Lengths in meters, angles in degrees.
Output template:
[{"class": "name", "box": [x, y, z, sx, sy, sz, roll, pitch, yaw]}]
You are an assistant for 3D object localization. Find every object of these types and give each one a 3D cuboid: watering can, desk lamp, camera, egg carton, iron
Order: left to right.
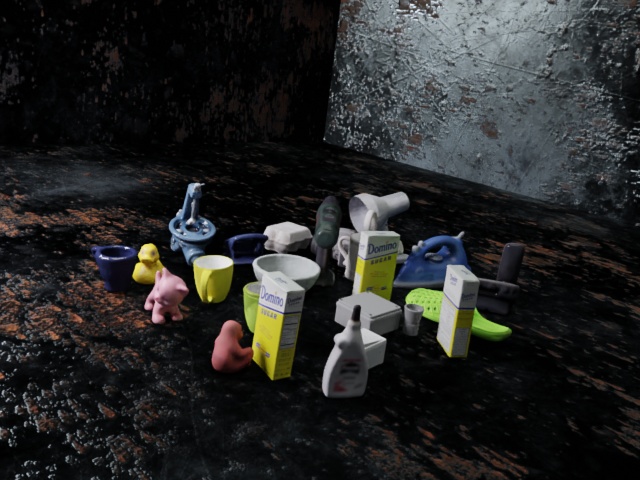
[{"class": "egg carton", "box": [-0.099, -0.007, 1.730, 0.107, 0.069, 0.151, 18, 20, 31]}, {"class": "camera", "box": [0.050, 0.008, 1.693, 0.136, 0.101, 0.143, 11, 18, 11]}, {"class": "watering can", "box": [0.137, 0.015, 1.553, 0.173, 0.194, 0.101, 7, 17, -3]}, {"class": "desk lamp", "box": [0.183, -0.038, 1.707, 0.204, 0.213, 0.117, -3, 20, -30]}, {"class": "iron", "box": [0.312, 0.052, 1.596, 0.259, 0.141, 0.118, -6, 22, -36]}]

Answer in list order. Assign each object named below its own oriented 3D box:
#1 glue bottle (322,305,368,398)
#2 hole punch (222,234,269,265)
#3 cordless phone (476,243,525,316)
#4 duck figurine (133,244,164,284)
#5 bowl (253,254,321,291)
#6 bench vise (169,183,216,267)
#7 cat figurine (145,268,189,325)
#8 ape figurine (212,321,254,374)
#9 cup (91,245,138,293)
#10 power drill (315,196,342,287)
[{"class": "glue bottle", "box": [0.051, 0.191, 0.992, 0.078, 0.173, 0.037, 1, 19, -20]}, {"class": "hole punch", "box": [-0.207, 0.014, 1.583, 0.109, 0.091, 0.100, -2, 20, -29]}, {"class": "cordless phone", "box": [0.442, 0.087, 1.466, 0.147, 0.185, 0.094, 9, 18, 5]}, {"class": "duck figurine", "box": [-0.414, 0.050, 1.390, 0.077, 0.086, 0.104, 6, 18, -6]}, {"class": "bowl", "box": [-0.084, 0.095, 1.405, 0.167, 0.075, 0.167, 7, 17, -2]}, {"class": "bench vise", "box": [-0.359, -0.058, 1.533, 0.122, 0.220, 0.206, -10, 24, -43]}, {"class": "cat figurine", "box": [-0.319, 0.108, 1.194, 0.067, 0.118, 0.127, -4, 21, -32]}, {"class": "ape figurine", "box": [-0.161, 0.190, 1.042, 0.077, 0.092, 0.076, 22, 23, 39]}, {"class": "cup", "box": [-0.472, 0.066, 1.300, 0.117, 0.095, 0.092, 14, 19, 20]}, {"class": "power drill", "box": [0.014, 0.005, 1.506, 0.075, 0.208, 0.229, 7, 17, -1]}]
